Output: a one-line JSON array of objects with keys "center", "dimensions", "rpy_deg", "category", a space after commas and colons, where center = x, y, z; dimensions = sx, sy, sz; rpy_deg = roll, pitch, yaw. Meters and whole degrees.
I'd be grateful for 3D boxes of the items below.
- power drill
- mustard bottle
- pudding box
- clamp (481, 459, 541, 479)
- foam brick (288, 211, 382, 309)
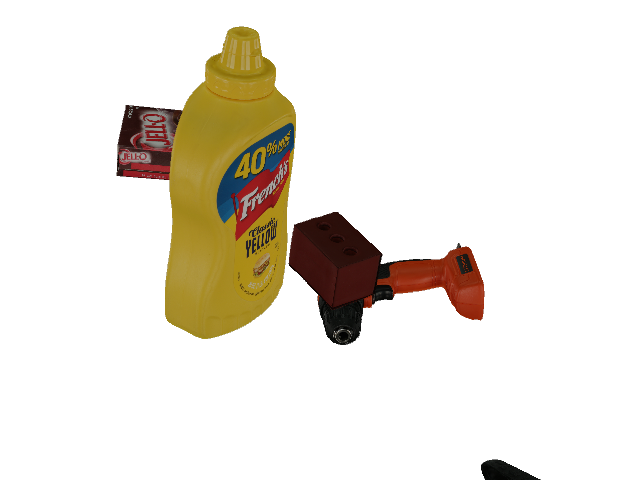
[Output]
[{"center": [0.090, 0.059, 1.226], "dimensions": [0.187, 0.057, 0.184], "rpy_deg": [-1, 28, -1], "category": "power drill"}, {"center": [-0.053, -0.039, 0.655], "dimensions": [0.058, 0.192, 0.096], "rpy_deg": [25, 37, 26], "category": "mustard bottle"}, {"center": [-0.159, -0.099, 1.089], "dimensions": [0.090, 0.039, 0.113], "rpy_deg": [5, 26, -9], "category": "pudding box"}, {"center": [0.211, 0.241, 0.839], "dimensions": [0.210, 0.036, 0.164], "rpy_deg": [0, 33, 25], "category": "clamp"}, {"center": [0.013, 0.018, 1.009], "dimensions": [0.052, 0.051, 0.078], "rpy_deg": [-19, 43, -30], "category": "foam brick"}]
